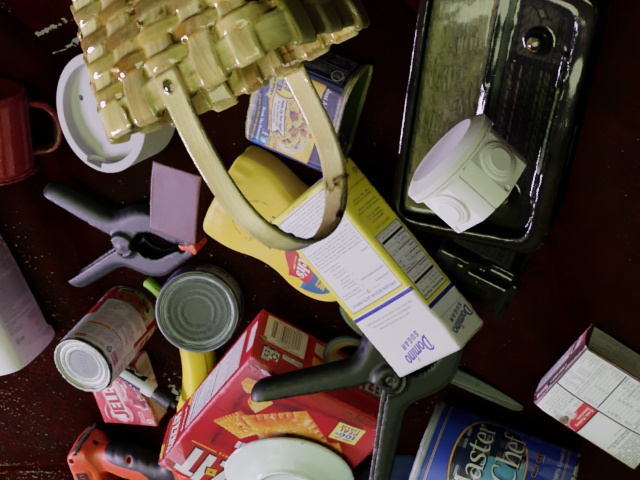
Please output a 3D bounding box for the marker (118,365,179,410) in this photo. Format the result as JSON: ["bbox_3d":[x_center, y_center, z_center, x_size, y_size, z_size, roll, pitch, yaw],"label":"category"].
[{"bbox_3d":[-0.204,0.145,1.143,0.121,0.020,0.020,31,128,6],"label":"marker"}]

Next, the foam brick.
[{"bbox_3d":[-0.125,-0.046,1.002,0.053,0.051,0.078,20,126,14],"label":"foam brick"}]

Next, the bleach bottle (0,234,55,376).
[{"bbox_3d":[-0.371,0.016,1.140,0.068,0.102,0.251,-14,107,16],"label":"bleach bottle"}]

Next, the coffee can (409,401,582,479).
[{"bbox_3d":[0.162,0.224,1.005,0.140,0.102,0.103,19,127,13],"label":"coffee can"}]

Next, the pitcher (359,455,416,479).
[{"bbox_3d":[0.047,0.334,1.041,0.145,0.242,0.149,18,121,18],"label":"pitcher"}]

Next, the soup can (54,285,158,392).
[{"bbox_3d":[-0.221,0.102,1.110,0.069,0.102,0.068,11,123,17],"label":"soup can"}]

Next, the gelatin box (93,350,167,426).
[{"bbox_3d":[-0.219,0.165,1.194,0.073,0.030,0.089,0,120,25],"label":"gelatin box"}]

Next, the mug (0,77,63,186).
[{"bbox_3d":[-0.309,-0.108,1.034,0.117,0.093,0.081,-3,119,-9],"label":"mug"}]

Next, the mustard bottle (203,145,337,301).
[{"bbox_3d":[-0.007,0.001,0.971,0.191,0.058,0.096,32,120,2],"label":"mustard bottle"}]

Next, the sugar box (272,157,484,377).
[{"bbox_3d":[0.047,0.025,0.889,0.176,0.048,0.093,49,143,-4],"label":"sugar box"}]

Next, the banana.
[{"bbox_3d":[-0.137,0.128,1.132,0.070,0.037,0.198,20,128,41],"label":"banana"}]

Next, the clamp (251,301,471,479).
[{"bbox_3d":[0.051,0.119,0.968,0.164,0.036,0.210,34,103,-15],"label":"clamp"}]

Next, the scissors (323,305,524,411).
[{"bbox_3d":[0.088,0.129,1.007,0.201,0.016,0.096,42,89,-3],"label":"scissors"}]

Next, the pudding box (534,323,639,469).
[{"bbox_3d":[0.261,0.140,0.947,0.113,0.039,0.090,32,128,1],"label":"pudding box"}]

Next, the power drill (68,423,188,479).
[{"bbox_3d":[-0.190,0.289,1.245,0.188,0.057,0.184,4,125,21],"label":"power drill"}]

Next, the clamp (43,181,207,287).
[{"bbox_3d":[-0.199,-0.010,1.068,0.172,0.039,0.120,-6,123,23],"label":"clamp"}]

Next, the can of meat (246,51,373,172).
[{"bbox_3d":[-0.011,-0.114,0.901,0.084,0.057,0.102,24,128,11],"label":"can of meat"}]

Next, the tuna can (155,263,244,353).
[{"bbox_3d":[-0.120,0.068,1.059,0.086,0.033,0.086,1,100,4],"label":"tuna can"}]

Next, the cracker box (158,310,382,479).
[{"bbox_3d":[-0.044,0.187,1.078,0.164,0.072,0.214,29,129,-13],"label":"cracker box"}]
